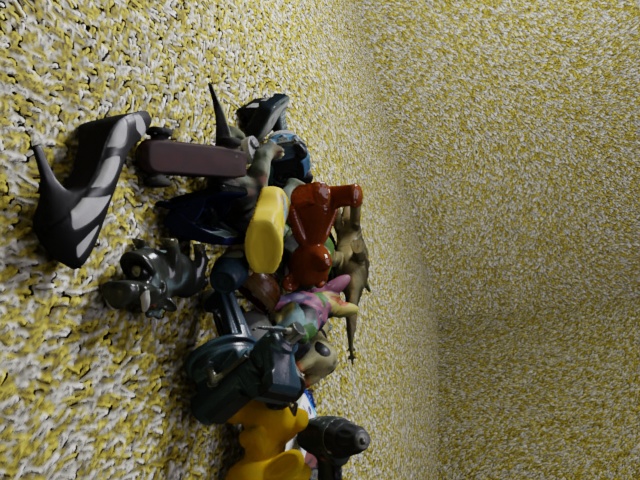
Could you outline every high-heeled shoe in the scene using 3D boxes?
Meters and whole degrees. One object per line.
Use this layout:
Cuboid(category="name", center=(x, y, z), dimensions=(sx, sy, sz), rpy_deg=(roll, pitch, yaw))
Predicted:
Cuboid(category="high-heeled shoe", center=(-0.262, -0.074, 0.671), dimensions=(0.249, 0.086, 0.145), rpy_deg=(-53, 134, -59))

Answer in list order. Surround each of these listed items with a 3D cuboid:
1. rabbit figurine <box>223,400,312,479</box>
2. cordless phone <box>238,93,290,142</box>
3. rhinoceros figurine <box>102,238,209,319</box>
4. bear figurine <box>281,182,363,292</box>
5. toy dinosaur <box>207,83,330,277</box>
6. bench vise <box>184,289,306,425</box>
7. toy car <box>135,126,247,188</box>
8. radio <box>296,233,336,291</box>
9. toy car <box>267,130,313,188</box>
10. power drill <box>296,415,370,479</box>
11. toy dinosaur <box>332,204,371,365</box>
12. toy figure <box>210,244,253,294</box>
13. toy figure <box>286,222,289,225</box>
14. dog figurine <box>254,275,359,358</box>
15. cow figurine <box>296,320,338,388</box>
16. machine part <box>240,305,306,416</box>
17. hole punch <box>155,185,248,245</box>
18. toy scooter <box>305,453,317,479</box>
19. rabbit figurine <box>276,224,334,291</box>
Cuboid(category="rabbit figurine", center=(-0.093, 0.357, 0.895), dimensions=(0.121, 0.163, 0.173), rpy_deg=(77, 33, -51))
Cuboid(category="cordless phone", center=(-0.105, -0.225, 1.201), dimensions=(0.147, 0.089, 0.184), rpy_deg=(-63, 144, -61))
Cuboid(category="rhinoceros figurine", center=(-0.225, 0.052, 0.743), dimensions=(0.190, 0.073, 0.112), rpy_deg=(-5, 97, -73))
Cuboid(category="bear figurine", center=(-0.004, -0.003, 0.970), dimensions=(0.120, 0.132, 0.195), rpy_deg=(3, 87, -38))
Cuboid(category="toy dinosaur", center=(-0.132, -0.075, 1.000), dimensions=(0.404, 0.131, 0.192), rpy_deg=(48, 52, -39))
Cuboid(category="bench vise", center=(-0.128, 0.154, 0.820), dimensions=(0.128, 0.223, 0.241), rpy_deg=(16, 34, -40))
Cuboid(category="toy car", center=(-0.198, -0.125, 0.847), dimensions=(0.202, 0.053, 0.089), rpy_deg=(-5, 97, -51))
Cuboid(category="radio", center=(-0.008, 0.073, 1.352), dimensions=(0.131, 0.073, 0.229), rpy_deg=(55, 32, -53))
Cuboid(category="toy car", center=(-0.077, -0.175, 1.127), dimensions=(0.161, 0.109, 0.103), rpy_deg=(84, -7, -59))
Cuboid(category="power drill", center=(0.025, 0.396, 0.887), dimensions=(0.232, 0.086, 0.207), rpy_deg=(162, -80, -66))
Cuboid(category="toy dinosaur", center=(0.079, 0.066, 1.351), dimensions=(0.198, 0.105, 0.471), rpy_deg=(65, 27, -51))
Cuboid(category="toy figure", center=(-0.131, 0.036, 0.875), dimensions=(0.057, 0.064, 0.154), rpy_deg=(-63, -179, 24))
Cuboid(category="toy figure", center=(-0.060, -0.056, 1.257), dimensions=(0.180, 0.082, 0.089), rpy_deg=(60, 44, -62))
Cuboid(category="dog figurine", center=(-0.011, 0.145, 1.071), dimensions=(0.192, 0.219, 0.108), rpy_deg=(-2, -73, 65))
Cuboid(category="cow figurine", center=(-0.016, 0.220, 1.170), dimensions=(0.195, 0.127, 0.085), rpy_deg=(-131, -159, -61))
Cuboid(category="machine part", center=(-0.093, 0.200, 0.914), dimensions=(0.243, 0.079, 0.079), rpy_deg=(49, -8, 44))
Cuboid(category="hole punch", center=(-0.175, -0.031, 0.841), dimensions=(0.142, 0.116, 0.092), rpy_deg=(-20, 101, -74))
Cuboid(category="toy scooter", center=(-0.010, 0.441, 1.081), dimensions=(0.184, 0.135, 0.075), rpy_deg=(-11, 94, -70))
Cuboid(category="rabbit figurine", center=(-0.067, 0.036, 1.184), dimensions=(0.170, 0.121, 0.159), rpy_deg=(43, 40, -31))
